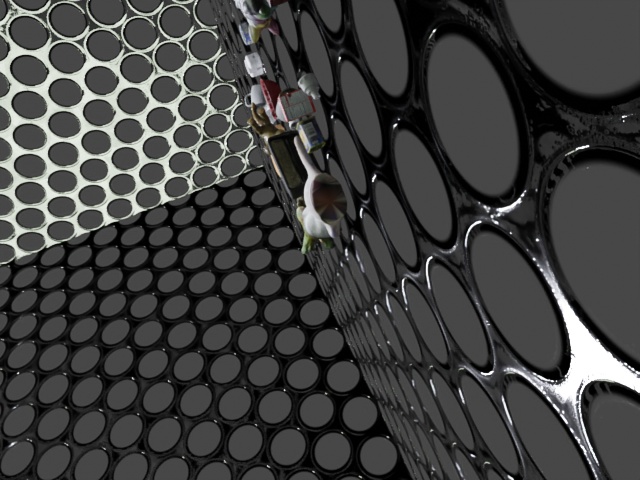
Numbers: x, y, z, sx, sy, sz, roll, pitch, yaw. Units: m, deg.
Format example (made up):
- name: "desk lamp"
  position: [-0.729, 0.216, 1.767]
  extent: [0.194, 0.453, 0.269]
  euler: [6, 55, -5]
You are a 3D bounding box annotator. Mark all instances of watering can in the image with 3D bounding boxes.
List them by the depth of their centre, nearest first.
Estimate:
- name: "watering can"
  position: [-0.006, -0.166, 1.582]
  extent: [0.224, 0.104, 0.346]
  euler: [-171, 60, -81]

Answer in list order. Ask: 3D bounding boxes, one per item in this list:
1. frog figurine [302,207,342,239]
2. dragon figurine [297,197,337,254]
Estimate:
- name: "frog figurine"
  position: [0.005, -0.087, 1.737]
  extent: [0.138, 0.125, 0.156]
  euler: [22, 135, 32]
- name: "dragon figurine"
  position: [-0.026, -0.075, 2.013]
  extent: [0.412, 0.122, 0.242]
  euler: [-47, -58, -82]
